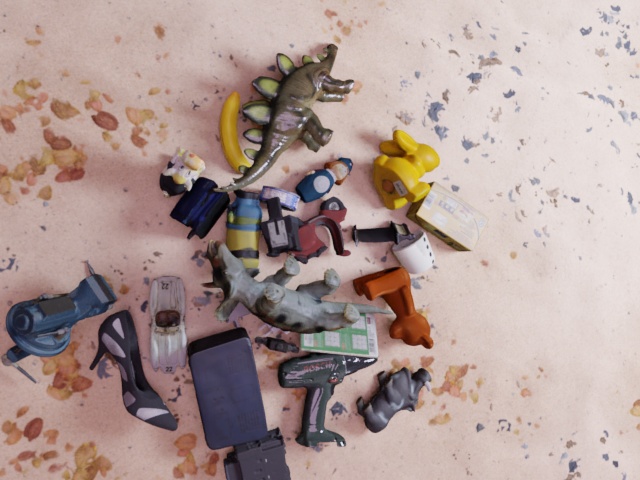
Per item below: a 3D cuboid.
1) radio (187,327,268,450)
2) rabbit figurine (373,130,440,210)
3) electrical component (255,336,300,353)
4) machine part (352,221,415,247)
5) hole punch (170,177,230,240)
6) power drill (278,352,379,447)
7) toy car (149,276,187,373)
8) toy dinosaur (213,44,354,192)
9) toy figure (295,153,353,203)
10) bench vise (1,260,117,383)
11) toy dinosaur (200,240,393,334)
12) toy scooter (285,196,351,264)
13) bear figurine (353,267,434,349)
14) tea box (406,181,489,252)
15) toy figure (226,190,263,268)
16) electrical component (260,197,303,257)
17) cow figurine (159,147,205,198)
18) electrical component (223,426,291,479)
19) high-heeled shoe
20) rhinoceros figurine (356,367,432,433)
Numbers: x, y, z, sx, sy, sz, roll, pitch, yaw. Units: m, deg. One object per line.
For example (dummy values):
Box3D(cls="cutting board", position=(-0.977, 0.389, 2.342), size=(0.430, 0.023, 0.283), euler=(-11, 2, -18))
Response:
Box3D(cls="radio", position=(-0.192, 0.309, 1.116), size=(0.131, 0.073, 0.229), euler=(-12, 101, -14))
Box3D(cls="rabbit figurine", position=(0.203, -0.172, 1.252), size=(0.173, 0.122, 0.162), euler=(-34, 87, -27))
Box3D(cls="electrical component", position=(-0.094, 0.228, 1.167), size=(0.094, 0.063, 0.021), euler=(15, 85, -13))
Box3D(cls="machine part", position=(0.142, -0.015, 1.239), size=(0.139, 0.084, 0.039), euler=(-4, 121, -6))
Box3D(cls="hole punch", position=(-0.252, -0.073, 1.116), size=(0.092, 0.116, 0.142), euler=(39, 79, -2))
Box3D(cls="power drill", position=(0.023, 0.345, 1.186), size=(0.232, 0.086, 0.207), euler=(2, 92, -15))
Box3D(cls="toy car", position=(-0.316, 0.175, 1.115), size=(0.073, 0.056, 0.201), euler=(-1, 88, -15))
Box3D(cls="toy dinosaur", position=(-0.066, -0.268, 1.154), size=(0.198, 0.105, 0.471), euler=(28, 65, -10))
Box3D(cls="toy figure", position=(0.018, -0.139, 1.217), size=(0.154, 0.058, 0.064), euler=(-35, 135, -15))
Box3D(cls="bench vise", position=(-0.512, 0.160, 1.024), size=(0.240, 0.223, 0.129), euler=(-40, 93, 18))
Box3D(cls="toy dinosaur", position=(-0.057, 0.133, 1.097), size=(0.404, 0.192, 0.131), euler=(27, 52, -27))
Box3D(cls="toy scooter", position=(-0.002, -0.004, 1.195), size=(0.184, 0.075, 0.135), euler=(-30, 93, -18))
Box3D(cls="bear figurine", position=(0.170, 0.164, 1.215), size=(0.132, 0.120, 0.195), euler=(-18, 98, -11))
Box3D(cls="tea box", position=(0.303, -0.054, 1.279), size=(0.169, 0.068, 0.098), euler=(34, 81, -12))
Box3D(cls="toy figure", position=(-0.163, -0.015, 1.138), size=(0.082, 0.089, 0.180), euler=(7, 97, -9))
Box3D(cls="electrical component", position=(-0.085, -0.027, 1.125), size=(0.075, 0.047, 0.119), euler=(-16, 81, 13))
Box3D(cls="cow figurine", position=(-0.284, -0.131, 1.078), size=(0.068, 0.167, 0.098), euler=(38, 78, -16))
Box3D(cls="electrical component", position=(-0.135, 0.474, 1.139), size=(0.134, 0.058, 0.114), euler=(-13, 103, -16))
Box3D(cls="high-heeled shoe", position=(-0.352, 0.258, 1.079), size=(0.249, 0.086, 0.145), euler=(36, 91, 3))
Box3D(cls="rhinoceros figurine", position=(0.174, 0.358, 1.227), size=(0.190, 0.073, 0.112), euler=(-40, 96, -13))
